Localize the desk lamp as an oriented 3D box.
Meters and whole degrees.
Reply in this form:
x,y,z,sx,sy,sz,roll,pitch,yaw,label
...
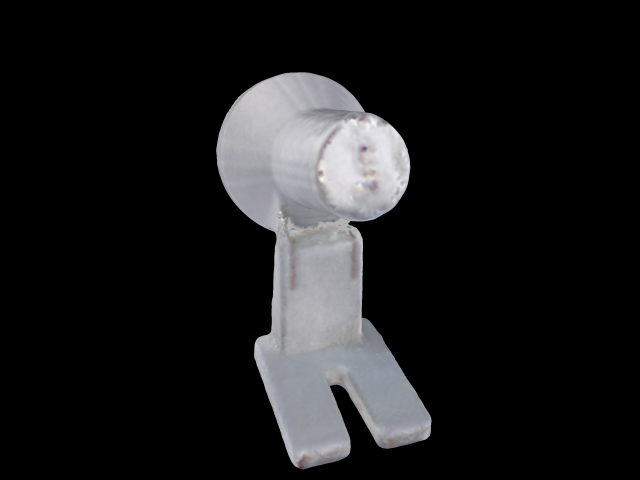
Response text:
x,y,z,sx,sy,sz,roll,pitch,yaw,label
0.004,0.001,0.400,0.118,0.214,0.202,-9,30,-16,desk lamp
